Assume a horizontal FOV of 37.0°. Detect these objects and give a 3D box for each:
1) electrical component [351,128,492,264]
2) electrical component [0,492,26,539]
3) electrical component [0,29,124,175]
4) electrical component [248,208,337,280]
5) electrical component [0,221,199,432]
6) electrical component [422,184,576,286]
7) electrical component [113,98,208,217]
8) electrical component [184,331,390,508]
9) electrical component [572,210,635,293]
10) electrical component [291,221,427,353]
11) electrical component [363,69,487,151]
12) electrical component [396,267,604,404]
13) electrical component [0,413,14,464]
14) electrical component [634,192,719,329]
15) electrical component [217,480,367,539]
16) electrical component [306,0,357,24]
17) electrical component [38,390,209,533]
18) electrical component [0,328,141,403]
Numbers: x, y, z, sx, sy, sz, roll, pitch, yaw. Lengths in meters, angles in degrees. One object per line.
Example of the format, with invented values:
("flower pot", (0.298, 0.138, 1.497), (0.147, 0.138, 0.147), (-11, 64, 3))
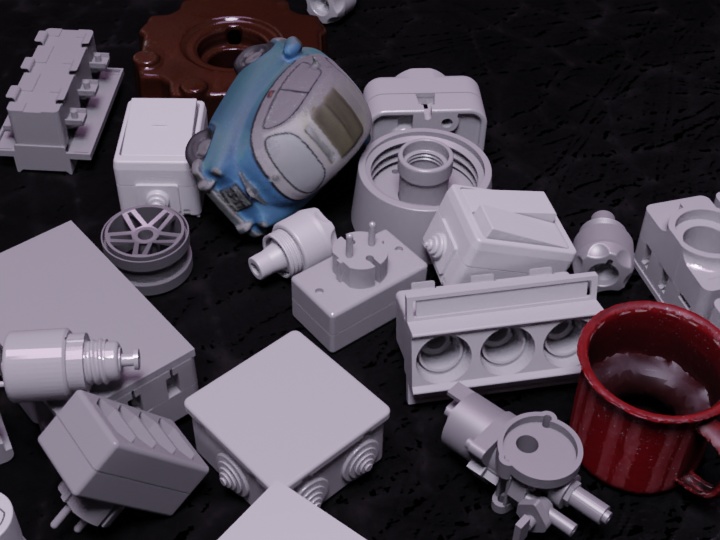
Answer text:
("electrical component", (0.048, -0.062, 0.802), (0.108, 0.060, 0.108), (1, 44, -1))
("electrical component", (-0.197, 0.148, 0.573), (0.044, 0.065, 0.044), (1, 44, -1))
("electrical component", (-0.246, -0.141, 0.876), (0.079, 0.063, 0.121), (3, 44, 2))
("electrical component", (-0.049, -0.014, 0.762), (0.062, 0.043, 0.043), (-30, 52, -27))
("electrical component", (-0.180, 0.048, 0.680), (0.089, 0.061, 0.150), (-30, 52, -28))
("electrical component", (0.091, -0.020, 0.737), (0.096, 0.061, 0.061), (6, 41, -24))
("electrical component", (-0.151, -0.085, 0.820), (0.062, 0.061, 0.096), (0, 44, -1))
("electrical component", (-0.043, 0.096, 0.643), (0.100, 0.048, 0.100), (-32, 53, -30))
("electrical component", (0.174, -0.017, 0.770), (0.043, 0.043, 0.062), (7, 43, 6))
("electrical component", (0.000, 0.000, 0.724), (0.083, 0.075, 0.047), (-28, 51, -27))
("electrical component", (0.051, -0.124, 0.871), (0.095, 0.053, 0.059), (-2, 44, -3))
("electrical component", (0.087, 0.037, 0.691), (0.121, 0.078, 0.063), (-6, 29, -8))
("electrical component", (-0.261, 0.093, 0.639), (0.089, 0.050, 0.055), (-19, 48, -20))
("electrical component", (0.274, 0.023, 0.718), (0.105, 0.060, 0.186), (-10, 45, -12))
("electrical component", (-0.055, 0.193, 0.532), (0.089, 0.061, 0.150), (28, 50, 25))
("electrical component", (-0.021, -0.264, 1.024), (0.043, 0.043, 0.062), (25, 47, 22))
("electrical component", (-0.144, 0.118, 0.606), (0.075, 0.083, 0.047), (-50, 55, 5))
("electrical component", (-0.163, 0.052, 0.600), (0.078, 0.040, 0.040), (-3, 44, -5))
